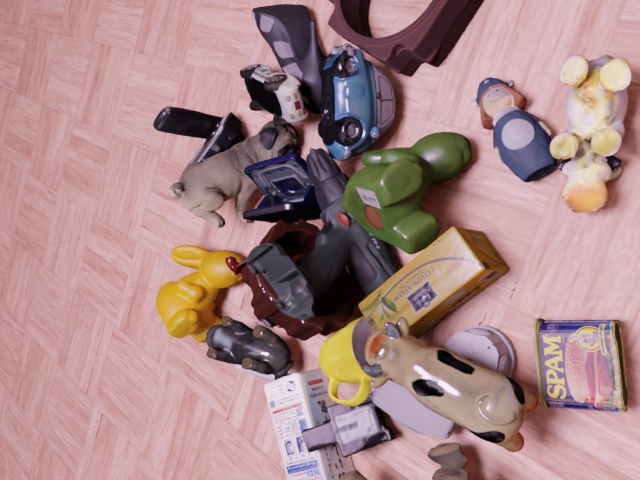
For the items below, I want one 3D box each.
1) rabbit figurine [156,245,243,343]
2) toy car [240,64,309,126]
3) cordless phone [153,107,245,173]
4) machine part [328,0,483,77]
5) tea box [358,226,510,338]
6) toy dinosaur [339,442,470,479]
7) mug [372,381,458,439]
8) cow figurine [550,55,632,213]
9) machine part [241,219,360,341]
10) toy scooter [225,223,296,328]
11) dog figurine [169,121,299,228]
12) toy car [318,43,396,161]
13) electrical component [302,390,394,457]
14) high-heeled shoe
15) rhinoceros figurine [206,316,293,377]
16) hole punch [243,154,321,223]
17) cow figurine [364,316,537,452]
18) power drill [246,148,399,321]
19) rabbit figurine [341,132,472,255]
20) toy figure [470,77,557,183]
[{"bbox_3d":[-0.206,0.080,0.975,0.173,0.121,0.162,-43,52,12],"label":"rabbit figurine"},{"bbox_3d":[-0.079,-0.242,0.884,0.202,0.056,0.073,43,153,54],"label":"toy car"},{"bbox_3d":[-0.229,-0.166,0.949,0.146,0.184,0.089,-44,66,27],"label":"cordless phone"},{"bbox_3d":[0.118,-0.354,0.756,0.201,0.087,0.201,45,114,31],"label":"machine part"},{"bbox_3d":[0.145,0.061,0.692,0.169,0.098,0.068,-42,63,26],"label":"tea box"},{"bbox_3d":[0.170,0.349,0.630,0.472,0.105,0.198,-23,90,27],"label":"toy dinosaur"},{"bbox_3d":[0.131,0.217,0.705,0.107,0.081,0.109,28,125,30],"label":"mug"},{"bbox_3d":[0.302,-0.118,0.598,0.068,0.098,0.167,10,111,32],"label":"cow figurine"},{"bbox_3d":[-0.025,0.057,0.776,0.056,0.179,0.179,-44,60,45],"label":"machine part"},{"bbox_3d":[-0.074,0.063,0.842,0.075,0.135,0.184,119,141,-66],"label":"toy scooter"},{"bbox_3d":[-0.140,-0.128,0.891,0.121,0.172,0.190,50,123,18],"label":"dog figurine"},{"bbox_3d":[0.056,-0.197,0.777,0.109,0.103,0.161,-147,55,-68],"label":"toy car"},{"bbox_3d":[0.038,0.266,0.758,0.119,0.047,0.075,-25,70,4],"label":"electrical component"},{"bbox_3d":[-0.049,-0.313,0.913,0.249,0.086,0.145,47,147,50],"label":"high-heeled shoe"},{"bbox_3d":[-0.124,0.174,0.887,0.191,0.112,0.073,3,72,44],"label":"rhinoceros figurine"},{"bbox_3d":[-0.050,-0.074,0.844,0.142,0.115,0.092,-12,77,33],"label":"hole punch"},{"bbox_3d":[0.132,0.156,0.602,0.195,0.127,0.085,22,78,37],"label":"cow figurine"},{"bbox_3d":[-0.002,-0.002,0.732,0.086,0.207,0.232,-34,90,42],"label":"power drill"},{"bbox_3d":[0.123,-0.076,0.710,0.121,0.170,0.159,60,160,-20],"label":"rabbit figurine"},{"bbox_3d":[0.237,-0.145,0.665,0.064,0.057,0.154,-20,68,-5],"label":"toy figure"}]
